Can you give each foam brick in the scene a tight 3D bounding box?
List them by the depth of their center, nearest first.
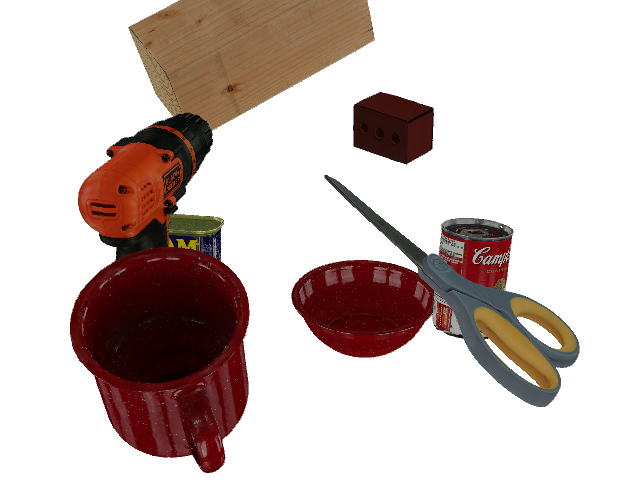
[{"bbox_3d":[0.081,-0.126,1.190,0.078,0.053,0.051,22,37,35],"label":"foam brick"}]

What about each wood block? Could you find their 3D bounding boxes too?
[{"bbox_3d":[-0.062,-0.196,1.016,0.206,0.090,0.091,-30,-38,-11],"label":"wood block"}]

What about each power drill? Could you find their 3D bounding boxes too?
[{"bbox_3d":[-0.122,0.008,0.803,0.057,0.188,0.184,5,23,14],"label":"power drill"}]

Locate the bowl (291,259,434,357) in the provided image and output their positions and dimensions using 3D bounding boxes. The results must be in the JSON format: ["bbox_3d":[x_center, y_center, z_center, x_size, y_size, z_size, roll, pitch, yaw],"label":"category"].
[{"bbox_3d":[0.048,0.083,1.187,0.162,0.055,0.162,0,28,0],"label":"bowl"}]

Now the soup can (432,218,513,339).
[{"bbox_3d":[0.145,0.036,1.024,0.068,0.102,0.068,3,16,-1],"label":"soup can"}]

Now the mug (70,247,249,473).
[{"bbox_3d":[-0.076,0.073,0.573,0.093,0.117,0.081,-22,-38,-16],"label":"mug"}]

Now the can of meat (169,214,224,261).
[{"bbox_3d":[-0.151,0.020,1.097,0.102,0.084,0.057,4,17,9],"label":"can of meat"}]

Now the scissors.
[{"bbox_3d":[0.090,0.023,0.681,0.096,0.016,0.202,-7,48,-43],"label":"scissors"}]
